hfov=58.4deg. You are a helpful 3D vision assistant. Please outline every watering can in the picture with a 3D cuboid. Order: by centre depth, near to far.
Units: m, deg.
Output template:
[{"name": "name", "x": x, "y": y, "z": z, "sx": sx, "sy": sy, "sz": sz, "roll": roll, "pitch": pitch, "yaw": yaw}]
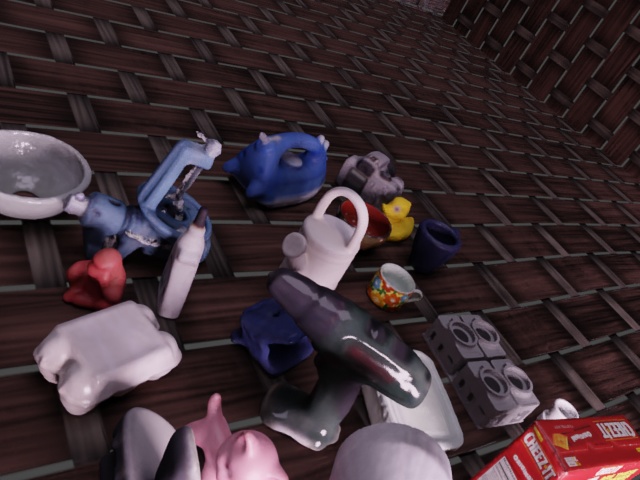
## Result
[{"name": "watering can", "x": 0.010, "y": 0.005, "z": 0.913, "sx": 0.101, "sy": 0.194, "sz": 0.173, "roll": 33, "pitch": 34, "yaw": 6}]

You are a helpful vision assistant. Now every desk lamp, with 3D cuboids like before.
[{"name": "desk lamp", "x": 0.033, "y": 0.302, "z": 0.527, "sx": 0.118, "sy": 0.213, "sz": 0.203, "roll": 30, "pitch": 34, "yaw": 1}]

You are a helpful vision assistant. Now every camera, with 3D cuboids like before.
[{"name": "camera", "x": 0.132, "y": -0.141, "z": 1.276, "sx": 0.143, "sy": 0.100, "sz": 0.137, "roll": 39, "pitch": 35, "yaw": 15}]

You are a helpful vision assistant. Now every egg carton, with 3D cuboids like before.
[{"name": "egg carton", "x": -0.245, "y": 0.134, "z": 0.670, "sx": 0.107, "sy": 0.069, "sz": 0.151, "roll": 44, "pitch": 36, "yaw": 20}]

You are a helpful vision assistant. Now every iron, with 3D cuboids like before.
[{"name": "iron", "x": -0.054, "y": -0.157, "z": 1.123, "sx": 0.259, "sy": 0.141, "sz": 0.118, "roll": -15, "pitch": 54, "yaw": -46}]

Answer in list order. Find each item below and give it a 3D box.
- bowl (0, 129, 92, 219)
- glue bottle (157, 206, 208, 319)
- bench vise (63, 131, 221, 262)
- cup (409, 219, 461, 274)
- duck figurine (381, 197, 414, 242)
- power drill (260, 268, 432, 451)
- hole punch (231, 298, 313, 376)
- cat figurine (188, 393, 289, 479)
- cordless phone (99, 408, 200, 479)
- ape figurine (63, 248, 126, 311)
[{"name": "bowl", "x": -0.419, "y": -0.082, "z": 0.817, "sx": 0.168, "sy": 0.074, "sz": 0.167, "roll": 20, "pitch": 35, "yaw": -14}, {"name": "glue bottle", "x": -0.180, "y": 0.024, "z": 0.768, "sx": 0.037, "sy": 0.173, "sz": 0.078, "roll": 14, "pitch": 37, "yaw": -21}, {"name": "bench vise", "x": -0.227, "y": -0.049, "z": 0.786, "sx": 0.208, "sy": 0.219, "sz": 0.121, "roll": -10, "pitch": 50, "yaw": -43}, {"name": "cup", "x": 0.227, "y": 0.017, "z": 1.145, "sx": 0.118, "sy": 0.095, "sz": 0.091, "roll": -15, "pitch": 53, "yaw": -46}, {"name": "duck figurine", "x": 0.159, "y": -0.050, "z": 1.190, "sx": 0.105, "sy": 0.086, "sz": 0.077, "roll": 6, "pitch": 40, "yaw": -30}, {"name": "power drill", "x": 0.007, "y": 0.157, "z": 0.700, "sx": 0.229, "sy": 0.208, "sz": 0.075, "roll": 27, "pitch": 34, "yaw": -3}, {"name": "hole punch", "x": -0.055, "y": 0.120, "z": 0.809, "sx": 0.101, "sy": 0.091, "sz": 0.109, "roll": 42, "pitch": 36, "yaw": 18}, {"name": "cat figurine", "x": -0.093, "y": 0.226, "z": 0.618, "sx": 0.067, "sy": 0.117, "sz": 0.127, "roll": -7, "pitch": 48, "yaw": -42}, {"name": "cordless phone", "x": -0.145, "y": 0.209, "z": 0.542, "sx": 0.094, "sy": 0.185, "sz": 0.147, "roll": 4, "pitch": 41, "yaw": -32}, {"name": "ape figurine", "x": -0.281, "y": 0.046, "z": 0.737, "sx": 0.077, "sy": 0.092, "sz": 0.076, "roll": 45, "pitch": 37, "yaw": 22}]
